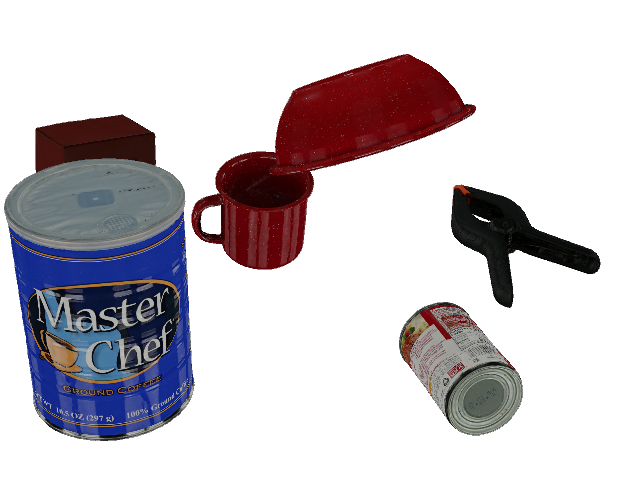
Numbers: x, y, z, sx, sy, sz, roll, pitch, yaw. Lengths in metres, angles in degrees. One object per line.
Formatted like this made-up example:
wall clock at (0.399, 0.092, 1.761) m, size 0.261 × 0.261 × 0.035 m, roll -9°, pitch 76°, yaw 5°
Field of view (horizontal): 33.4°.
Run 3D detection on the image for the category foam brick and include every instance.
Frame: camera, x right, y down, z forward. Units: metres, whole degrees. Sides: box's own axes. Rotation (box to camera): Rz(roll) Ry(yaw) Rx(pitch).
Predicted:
foam brick at (-0.174, -0.061, 0.823) m, size 0.078 × 0.053 × 0.051 m, roll -15°, pitch 32°, yaw -35°

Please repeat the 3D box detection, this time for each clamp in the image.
clamp at (0.196, -0.003, 1.076) m, size 0.120 × 0.039 × 0.171 m, roll -8°, pitch 42°, yaw -20°

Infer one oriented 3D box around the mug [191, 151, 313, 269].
mug at (-0.066, -0.024, 1.025) m, size 0.117 × 0.081 × 0.093 m, roll -11°, pitch 43°, yaw -17°

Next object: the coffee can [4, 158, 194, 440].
coffee can at (-0.131, 0.035, 0.649) m, size 0.103 × 0.140 × 0.103 m, roll 1°, pitch 30°, yaw -1°

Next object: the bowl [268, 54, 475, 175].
bowl at (0.031, -0.099, 0.797) m, size 0.162 × 0.055 × 0.162 m, roll -17°, pitch 10°, yaw 3°

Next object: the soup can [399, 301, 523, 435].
soup can at (0.114, 0.103, 0.873) m, size 0.068 × 0.068 × 0.102 m, roll 0°, pitch 25°, yaw -19°
